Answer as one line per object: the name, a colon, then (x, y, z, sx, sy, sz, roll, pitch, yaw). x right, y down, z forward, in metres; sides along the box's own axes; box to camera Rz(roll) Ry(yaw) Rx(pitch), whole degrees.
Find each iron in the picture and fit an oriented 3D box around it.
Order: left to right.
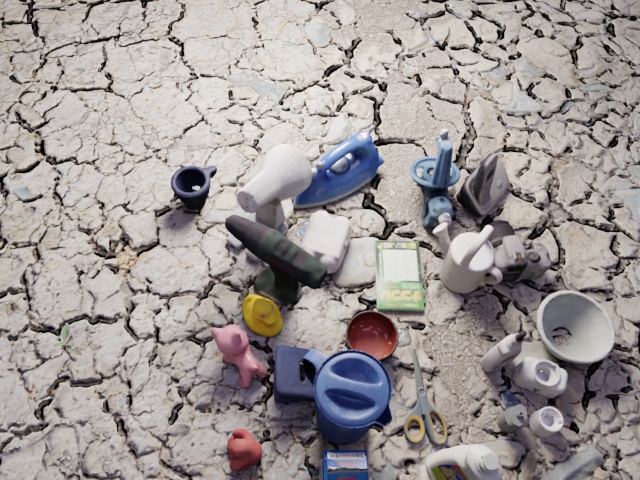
iron: (0.039, -0.180, 1.393, 0.259, 0.141, 0.118, -36, 68, -21)

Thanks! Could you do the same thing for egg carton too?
egg carton: (0.012, 0.005, 1.328, 0.107, 0.069, 0.150, 16, 61, 6)

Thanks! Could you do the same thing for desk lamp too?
desk lamp: (-0.115, -0.087, 1.289, 0.117, 0.213, 0.203, 32, 64, 14)

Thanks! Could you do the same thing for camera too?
camera: (0.448, 0.018, 1.330, 0.143, 0.101, 0.136, -5, 61, -6)

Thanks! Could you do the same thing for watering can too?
watering can: (0.325, 0.031, 1.261, 0.172, 0.194, 0.101, 18, 61, 7)

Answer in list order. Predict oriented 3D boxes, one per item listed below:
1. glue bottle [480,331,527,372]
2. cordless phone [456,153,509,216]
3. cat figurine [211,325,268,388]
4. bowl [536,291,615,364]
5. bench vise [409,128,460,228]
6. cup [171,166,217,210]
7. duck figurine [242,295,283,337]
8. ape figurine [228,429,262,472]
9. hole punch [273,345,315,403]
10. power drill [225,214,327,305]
glue bottle: (0.385, 0.221, 1.170, 0.078, 0.173, 0.037, -23, 64, -15)
cordless phone: (0.412, -0.159, 1.379, 0.094, 0.185, 0.148, 34, 64, 15)
cat figurine: (-0.164, 0.226, 1.165, 0.067, 0.118, 0.127, -34, 68, -20)
bowl: (0.544, 0.199, 1.249, 0.167, 0.075, 0.167, 2, 61, -3)
bench vise: (0.290, -0.142, 1.342, 0.121, 0.220, 0.207, -20, 64, -14)
cup: (-0.292, -0.123, 1.366, 0.118, 0.095, 0.091, -38, 69, -21)
duck figurine: (-0.125, 0.152, 1.227, 0.078, 0.086, 0.104, -38, 69, -22)
ape figurine: (-0.149, 0.397, 1.084, 0.076, 0.092, 0.078, 20, 61, 8)
hole punch: (-0.045, 0.270, 1.162, 0.101, 0.091, 0.108, -1, 61, -4)
power drill: (-0.095, 0.051, 1.215, 0.229, 0.208, 0.076, 25, 62, 11)
